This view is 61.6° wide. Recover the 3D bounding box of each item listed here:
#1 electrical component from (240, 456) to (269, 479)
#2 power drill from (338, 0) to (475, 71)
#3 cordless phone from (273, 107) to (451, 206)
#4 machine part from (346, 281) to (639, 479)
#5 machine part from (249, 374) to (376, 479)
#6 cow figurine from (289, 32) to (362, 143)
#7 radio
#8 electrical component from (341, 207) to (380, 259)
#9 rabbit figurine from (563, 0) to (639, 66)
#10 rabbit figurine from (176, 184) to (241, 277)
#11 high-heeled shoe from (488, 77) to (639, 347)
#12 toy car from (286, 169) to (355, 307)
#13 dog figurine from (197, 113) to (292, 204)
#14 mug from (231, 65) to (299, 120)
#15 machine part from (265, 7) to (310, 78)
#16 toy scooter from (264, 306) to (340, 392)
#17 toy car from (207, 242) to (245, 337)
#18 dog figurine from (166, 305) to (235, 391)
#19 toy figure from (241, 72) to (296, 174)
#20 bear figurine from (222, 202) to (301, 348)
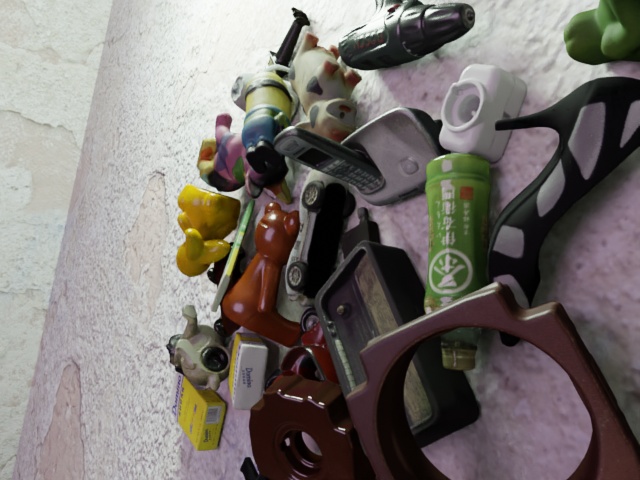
[{"bbox_3d":[-0.077,0.380,0.805,0.119,0.047,0.074,40,114,51],"label":"electrical component"},{"bbox_3d":[0.116,-0.332,0.709,0.232,0.086,0.207,-6,84,56],"label":"power drill"},{"bbox_3d":[0.050,-0.115,0.643,0.147,0.184,0.089,-23,59,50],"label":"cordless phone"},{"bbox_3d":[0.141,0.152,0.458,0.201,0.087,0.201,-30,78,21],"label":"machine part"},{"bbox_3d":[-0.013,0.258,0.676,0.180,0.056,0.179,9,106,33],"label":"machine part"},{"bbox_3d":[0.002,-0.216,0.821,0.127,0.085,0.195,-55,40,31],"label":"cow figurine"},{"bbox_3d":[0.078,0.127,0.634,0.131,0.073,0.230,-49,45,35],"label":"radio"},{"bbox_3d":[0.054,0.004,0.744,0.063,0.021,0.094,-31,58,47],"label":"electrical component"},{"bbox_3d":[0.241,-0.198,0.410,0.159,0.170,0.121,51,123,48],"label":"rabbit figurine"},{"bbox_3d":[-0.214,-0.006,1.007,0.173,0.122,0.162,-67,26,5],"label":"rabbit figurine"},{"bbox_3d":[0.232,-0.018,0.491,0.145,0.086,0.248,1,101,24],"label":"high-heeled shoe"},{"bbox_3d":[-0.002,-0.002,0.778,0.056,0.073,0.201,12,91,51],"label":"toy car"},{"bbox_3d":[-0.132,-0.122,0.966,0.191,0.108,0.219,-55,44,28],"label":"dog figurine"},{"bbox_3d":[-0.095,-0.259,0.946,0.109,0.107,0.081,-48,47,39],"label":"mug"},{"bbox_3d":[-0.063,-0.353,0.988,0.138,0.039,0.084,-58,32,30],"label":"machine part"},{"bbox_3d":[-0.005,0.193,0.736,0.135,0.075,0.183,38,109,48],"label":"toy scooter"},{"bbox_3d":[-0.161,0.090,0.987,0.089,0.053,0.202,-48,38,21],"label":"toy car"},{"bbox_3d":[-0.232,0.233,1.021,0.190,0.121,0.172,124,154,-42],"label":"dog figurine"},{"bbox_3d":[-0.082,-0.190,0.845,0.089,0.082,0.180,77,-167,-47],"label":"toy figure"},{"bbox_3d":[-0.069,0.049,0.848,0.120,0.131,0.196,17,78,53],"label":"bear figurine"}]
